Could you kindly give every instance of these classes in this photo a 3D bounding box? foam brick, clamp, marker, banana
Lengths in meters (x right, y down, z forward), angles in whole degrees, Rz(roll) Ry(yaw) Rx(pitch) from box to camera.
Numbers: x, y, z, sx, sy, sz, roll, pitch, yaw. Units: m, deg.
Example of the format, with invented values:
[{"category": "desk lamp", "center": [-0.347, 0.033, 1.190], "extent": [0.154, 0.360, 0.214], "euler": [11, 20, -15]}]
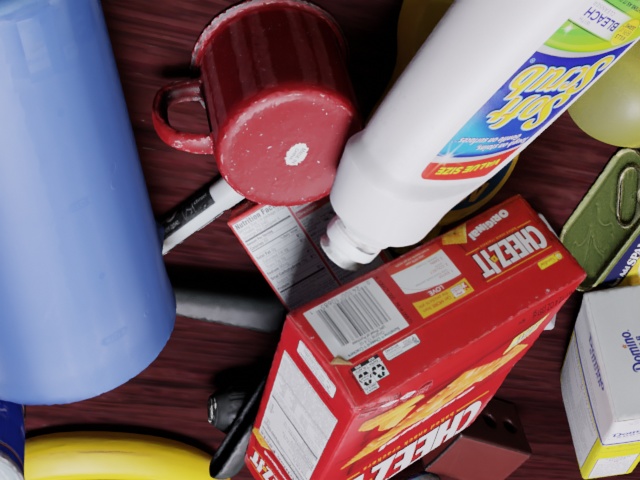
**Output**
[{"category": "foam brick", "center": [0.122, 0.160, 0.866], "extent": [0.078, 0.053, 0.051], "euler": [19, 126, -29]}, {"category": "clamp", "center": [-0.019, 0.056, 0.726], "extent": [0.210, 0.036, 0.164], "euler": [-30, 117, -2]}, {"category": "marker", "center": [-0.098, -0.002, 0.679], "extent": [0.121, 0.020, 0.020], "euler": [-34, 132, 19]}, {"category": "banana", "center": [-0.163, 0.173, 0.822], "extent": [0.197, 0.037, 0.070], "euler": [2, 147, -14]}]

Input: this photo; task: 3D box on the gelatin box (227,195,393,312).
[{"category": "gelatin box", "center": [-0.004, 0.001, 0.674], "extent": [0.073, 0.030, 0.089], "euler": [-30, 106, 11]}]

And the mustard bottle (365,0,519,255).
[{"category": "mustard bottle", "center": [0.075, -0.066, 0.634], "extent": [0.096, 0.058, 0.192], "euler": [2, 133, -19]}]

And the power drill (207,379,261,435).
[{"category": "power drill", "center": [-0.008, 0.176, 0.846], "extent": [0.184, 0.057, 0.188], "euler": [2, 133, -16]}]

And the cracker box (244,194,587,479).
[{"category": "cracker box", "center": [0.049, 0.084, 0.652], "extent": [0.164, 0.072, 0.214], "euler": [-26, 156, -24]}]

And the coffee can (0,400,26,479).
[{"category": "coffee can", "center": [-0.233, 0.101, 0.659], "extent": [0.102, 0.140, 0.103], "euler": [-7, 134, -7]}]

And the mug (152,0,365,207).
[{"category": "mug", "center": [-0.033, -0.072, 0.584], "extent": [0.117, 0.081, 0.093], "euler": [-5, 134, -10]}]

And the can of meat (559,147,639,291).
[{"category": "can of meat", "center": [0.226, -0.008, 0.728], "extent": [0.083, 0.057, 0.102], "euler": [8, 132, -23]}]

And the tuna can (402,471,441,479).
[{"category": "tuna can", "center": [0.071, 0.226, 0.857], "extent": [0.086, 0.034, 0.086], "euler": [-27, 145, -22]}]

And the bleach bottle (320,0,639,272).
[{"category": "bleach bottle", "center": [0.088, -0.079, 0.530], "extent": [0.102, 0.068, 0.251], "euler": [4, 134, -50]}]

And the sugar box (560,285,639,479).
[{"category": "sugar box", "center": [0.210, 0.107, 0.770], "extent": [0.048, 0.093, 0.176], "euler": [-8, 156, 1]}]

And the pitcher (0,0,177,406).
[{"category": "pitcher", "center": [-0.161, -0.032, 0.552], "extent": [0.145, 0.149, 0.243], "euler": [-7, 131, -4]}]
